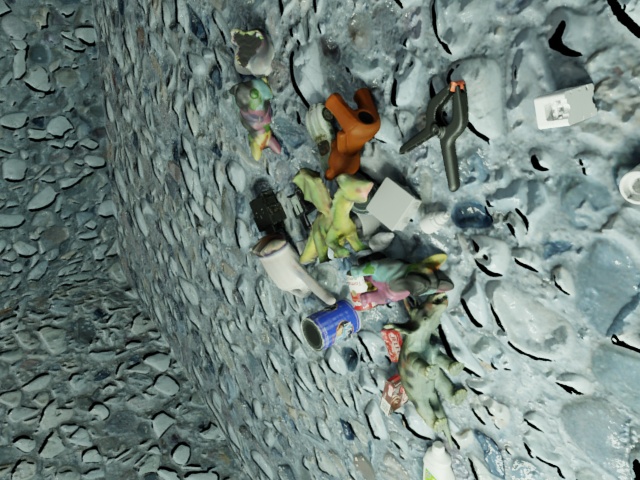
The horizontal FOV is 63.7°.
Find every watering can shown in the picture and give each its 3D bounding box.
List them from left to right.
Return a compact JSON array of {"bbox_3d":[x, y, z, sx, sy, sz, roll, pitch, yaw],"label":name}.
[{"bbox_3d":[-0.086,0.086,1.543,0.348,0.105,0.221,7,132,60],"label":"watering can"}]

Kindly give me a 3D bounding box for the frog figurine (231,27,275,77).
[{"bbox_3d":[-0.181,-0.508,1.426,0.138,0.123,0.159,54,-179,7],"label":"frog figurine"}]

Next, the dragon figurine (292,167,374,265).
[{"bbox_3d":[0.004,-0.063,1.252,0.407,0.123,0.242,-16,93,58],"label":"dragon figurine"}]
